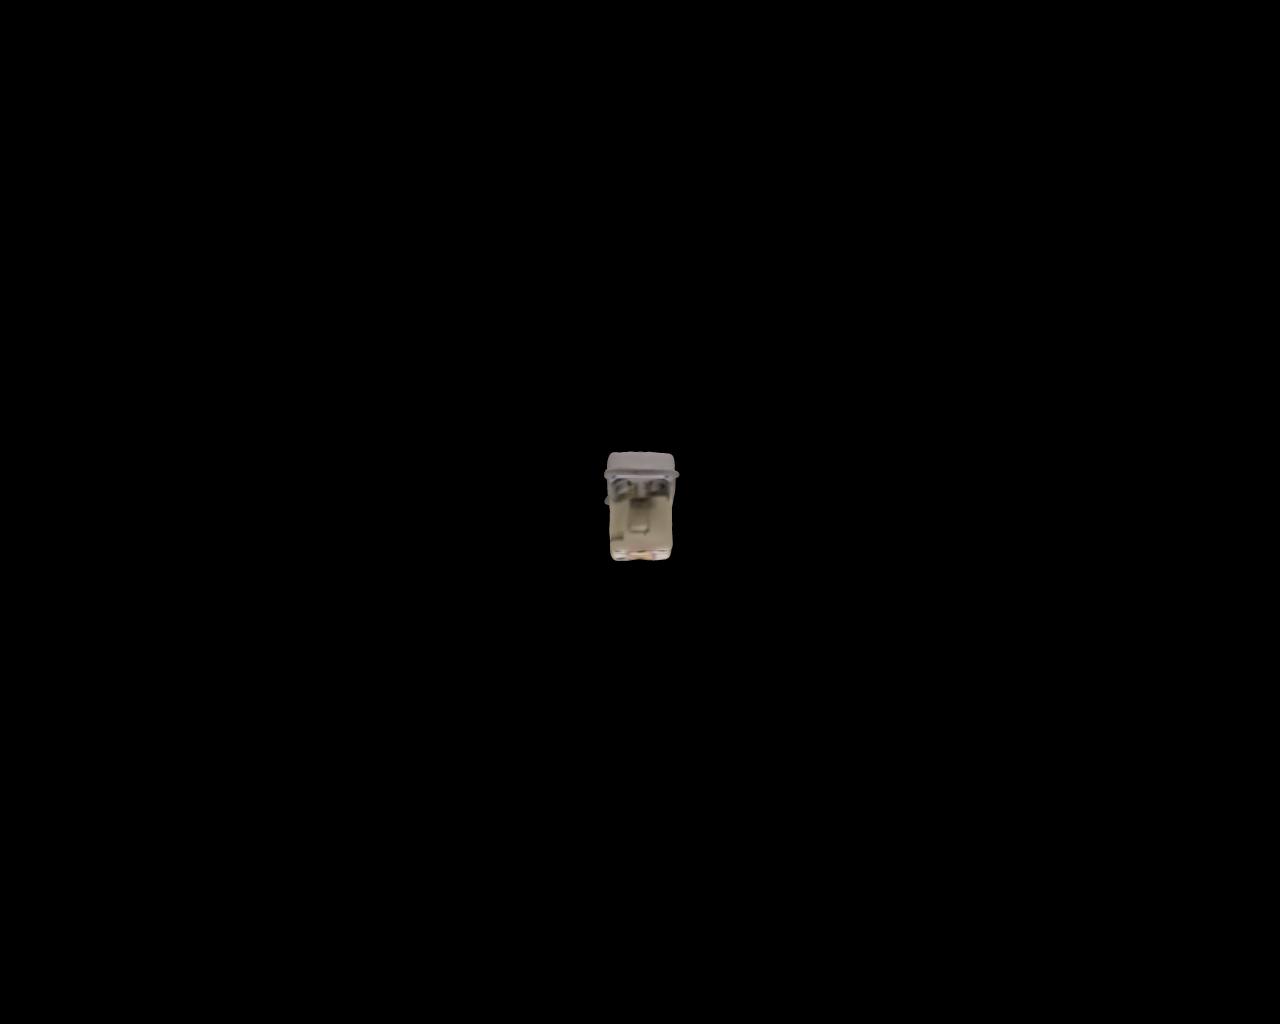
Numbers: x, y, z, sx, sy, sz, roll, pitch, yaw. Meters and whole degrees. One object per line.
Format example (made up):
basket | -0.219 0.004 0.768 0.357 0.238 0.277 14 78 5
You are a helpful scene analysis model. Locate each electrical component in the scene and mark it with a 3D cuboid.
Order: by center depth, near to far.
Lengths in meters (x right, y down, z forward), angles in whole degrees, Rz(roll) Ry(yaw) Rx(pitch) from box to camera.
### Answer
electrical component | 0.001 -0.003 0.650 0.042 0.064 0.081 0 -13 0
